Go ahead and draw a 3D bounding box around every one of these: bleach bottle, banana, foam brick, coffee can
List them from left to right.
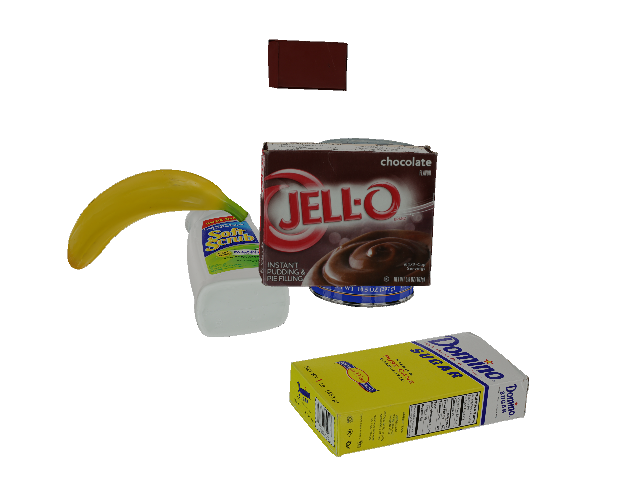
[{"bbox_3d":[-0.161,-0.022,0.943,0.198,0.069,0.037,-14,16,29],"label":"banana"},{"bbox_3d":[-0.111,0.015,1.194,0.102,0.068,0.251,-6,27,-15],"label":"bleach bottle"},{"bbox_3d":[-0.014,-0.188,1.146,0.078,0.051,0.053,0,11,-13],"label":"foam brick"},{"bbox_3d":[0.043,-0.019,1.015,0.103,0.140,0.103,2,16,-1],"label":"coffee can"}]

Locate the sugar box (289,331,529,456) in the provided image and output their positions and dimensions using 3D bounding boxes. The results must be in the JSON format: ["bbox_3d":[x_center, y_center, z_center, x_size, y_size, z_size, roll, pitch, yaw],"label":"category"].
[{"bbox_3d":[0.073,0.122,0.880,0.176,0.048,0.093,-10,25,-23],"label":"sugar box"}]

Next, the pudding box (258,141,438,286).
[{"bbox_3d":[0.017,-0.018,0.696,0.113,0.090,0.039,0,17,-6],"label":"pudding box"}]
